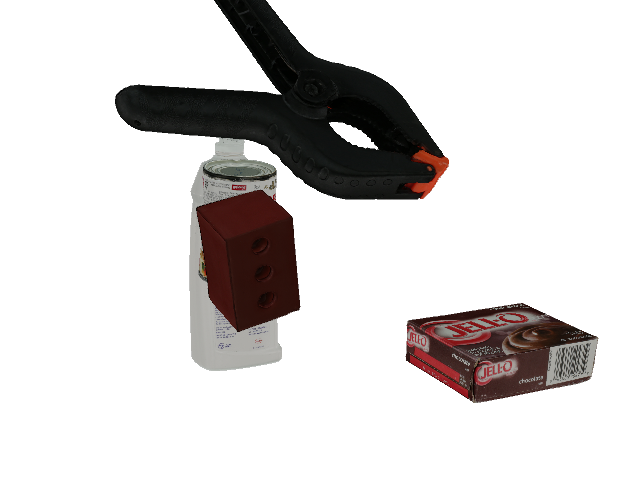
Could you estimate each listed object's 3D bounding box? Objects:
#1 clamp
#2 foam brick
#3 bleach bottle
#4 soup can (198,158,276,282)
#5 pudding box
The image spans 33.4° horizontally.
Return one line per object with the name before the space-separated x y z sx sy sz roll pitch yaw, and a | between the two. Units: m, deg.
clamp | -0.019 -0.066 0.560 0.171 0.120 0.039 34 -28 7
foam brick | -0.050 0.013 0.749 0.052 0.078 0.051 -19 33 -22
bleach bottle | -0.092 0.011 1.160 0.102 0.251 0.068 -6 15 -29
soup can | -0.075 -0.017 0.961 0.068 0.102 0.068 3 18 -1
pudding box | 0.133 0.081 0.795 0.113 0.039 0.090 -4 17 -28
